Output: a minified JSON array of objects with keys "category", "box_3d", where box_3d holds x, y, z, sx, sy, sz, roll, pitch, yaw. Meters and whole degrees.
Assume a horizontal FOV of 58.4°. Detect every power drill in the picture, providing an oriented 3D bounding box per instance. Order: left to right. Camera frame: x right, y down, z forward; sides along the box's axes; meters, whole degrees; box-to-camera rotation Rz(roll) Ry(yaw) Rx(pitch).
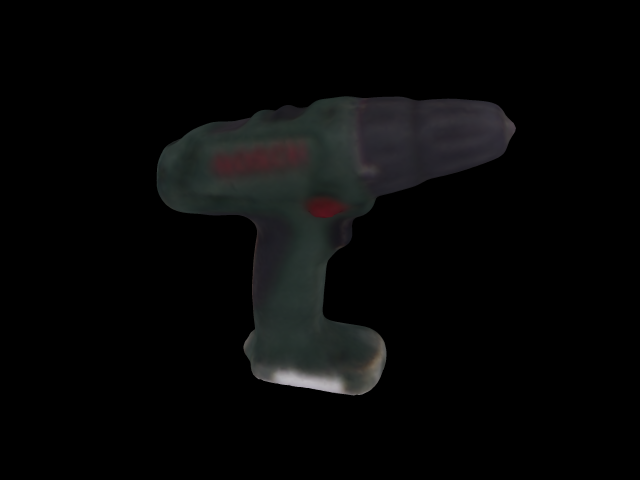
[{"category":"power drill","box_3d":[0.004,0.001,0.400,0.229,0.208,0.076,6,28,12]}]
